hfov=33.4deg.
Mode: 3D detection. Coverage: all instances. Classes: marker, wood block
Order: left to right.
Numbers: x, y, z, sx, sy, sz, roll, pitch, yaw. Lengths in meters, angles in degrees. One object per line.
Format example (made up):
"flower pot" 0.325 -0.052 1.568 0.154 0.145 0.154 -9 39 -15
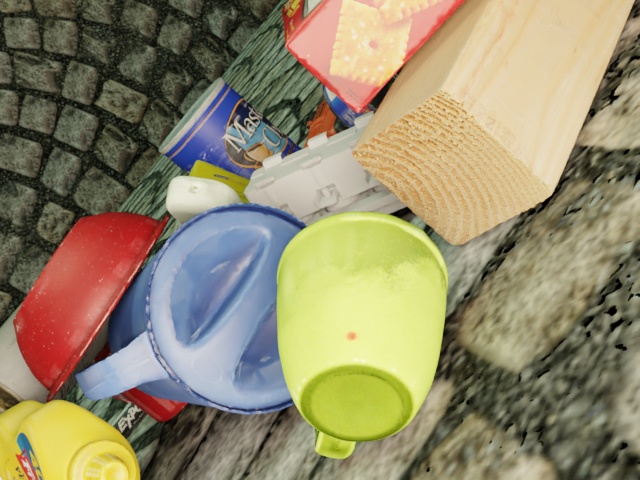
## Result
"marker" -0.180 0.167 1.012 0.121 0.020 0.020 -50 13 0
"wood block" 0.115 -0.108 0.662 0.091 0.090 0.205 -33 21 51

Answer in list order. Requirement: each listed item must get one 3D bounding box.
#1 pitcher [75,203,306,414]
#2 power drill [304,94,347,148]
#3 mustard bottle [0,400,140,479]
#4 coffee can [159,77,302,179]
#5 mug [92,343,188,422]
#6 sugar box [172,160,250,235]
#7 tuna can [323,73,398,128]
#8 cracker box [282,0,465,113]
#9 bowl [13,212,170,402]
"pitcher" -0.091 0.063 0.767 0.243 0.149 0.145 155 132 -68
"power drill" 0.063 -0.164 1.051 0.188 0.057 0.184 -44 18 34
"mustard bottle" -0.164 0.153 0.708 0.058 0.096 0.192 -31 6 -29
"coffee can" -0.087 -0.090 1.144 0.103 0.140 0.103 -46 14 15
"mug" -0.153 0.111 0.942 0.117 0.081 0.093 -40 16 35
"sugar box" -0.080 -0.018 0.950 0.176 0.093 0.048 -105 36 -73
"tuna can" 0.045 -0.123 0.931 0.034 0.086 0.086 -47 13 33
"cracker box" 0.070 -0.193 0.689 0.214 0.072 0.164 -45 15 12
"bowl" -0.176 0.036 0.780 0.162 0.055 0.162 -55 9 12
